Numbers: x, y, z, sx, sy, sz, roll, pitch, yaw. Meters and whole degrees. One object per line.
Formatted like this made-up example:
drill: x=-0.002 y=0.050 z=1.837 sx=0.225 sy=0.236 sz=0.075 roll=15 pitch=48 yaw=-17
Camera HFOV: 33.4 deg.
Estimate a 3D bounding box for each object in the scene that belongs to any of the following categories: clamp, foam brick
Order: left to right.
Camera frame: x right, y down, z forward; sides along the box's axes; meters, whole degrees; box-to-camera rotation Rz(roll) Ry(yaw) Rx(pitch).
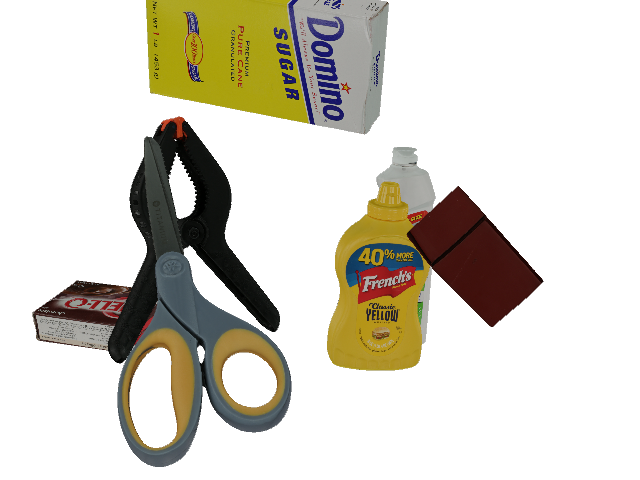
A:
clamp: x=-0.109 y=-0.002 z=0.940 sx=0.164 sy=0.210 sz=0.036 roll=-1 pitch=0 yaw=-33
foam brick: x=0.109 y=0.012 z=0.753 sx=0.078 sy=0.051 sz=0.053 roll=43 pitch=8 yaw=-31

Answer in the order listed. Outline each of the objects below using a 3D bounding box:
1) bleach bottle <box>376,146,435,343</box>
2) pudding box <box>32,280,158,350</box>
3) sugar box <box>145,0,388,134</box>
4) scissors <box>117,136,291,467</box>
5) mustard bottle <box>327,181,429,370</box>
bleach bottle: x=0.092 y=0.008 z=1.346 sx=0.102 sy=0.251 sz=0.068 roll=-3 pitch=16 yaw=-19
pudding box: x=-0.237 y=0.081 z=1.148 sx=0.114 sy=0.039 sz=0.090 roll=4 pitch=21 yaw=20
sugar box: x=-0.041 y=-0.142 z=0.793 sx=0.176 sy=0.093 sz=0.048 roll=13 pitch=35 yaw=17
scissors: x=-0.060 y=0.024 z=0.569 sx=0.096 sy=0.201 sz=0.016 roll=2 pitch=-34 yaw=2
mustard bottle: x=0.062 y=0.035 z=1.082 sx=0.096 sy=0.192 sz=0.058 roll=3 pitch=16 yaw=-7
